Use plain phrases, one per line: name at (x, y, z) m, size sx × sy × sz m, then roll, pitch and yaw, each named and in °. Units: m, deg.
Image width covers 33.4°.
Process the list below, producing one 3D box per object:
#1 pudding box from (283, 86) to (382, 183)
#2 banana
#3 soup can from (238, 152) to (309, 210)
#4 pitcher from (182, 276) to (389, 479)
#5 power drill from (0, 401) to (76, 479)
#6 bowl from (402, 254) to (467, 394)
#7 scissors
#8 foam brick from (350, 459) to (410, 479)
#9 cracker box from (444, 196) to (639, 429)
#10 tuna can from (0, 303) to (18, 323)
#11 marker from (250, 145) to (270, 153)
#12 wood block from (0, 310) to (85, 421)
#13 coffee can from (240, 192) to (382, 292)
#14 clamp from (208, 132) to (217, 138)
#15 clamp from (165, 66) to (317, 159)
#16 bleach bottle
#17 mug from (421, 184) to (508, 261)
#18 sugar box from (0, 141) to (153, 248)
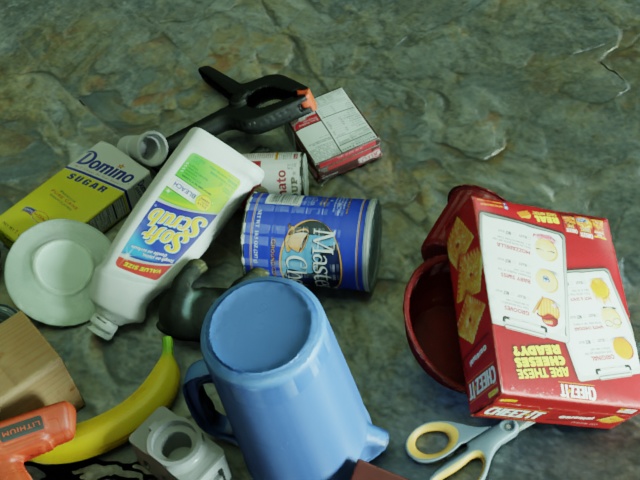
pudding box at (0.013, -0.133, 1.331) m, size 0.090 × 0.039 × 0.113 m, roll -23°, pitch 53°, yaw -11°
banana at (-0.215, 0.181, 1.097) m, size 0.197 × 0.037 × 0.070 m, roll -35°, pitch 55°, yaw -17°
soup can at (-0.067, -0.069, 1.268) m, size 0.102 × 0.068 × 0.068 m, roll -2°, pitch 50°, yaw 5°
pitcher at (-0.040, 0.138, 0.978) m, size 0.149 × 0.243 × 0.145 m, roll -34°, pitch 56°, yaw -12°
power drill at (-0.244, 0.251, 1.006) m, size 0.184 × 0.057 × 0.188 m, roll -16°, pitch 64°, yaw -15°
bowl at (0.146, 0.096, 1.088) m, size 0.162 × 0.055 × 0.162 m, roll 12°, pitch 55°, yaw -18°
scissors at (0.167, 0.182, 1.062) m, size 0.201 × 0.016 × 0.096 m, roll -39°, pitch 56°, yaw -24°
foam brick at (0.066, 0.244, 0.991) m, size 0.078 × 0.051 × 0.053 m, roll 18°, pitch 78°, yaw 22°
cracker box at (0.218, 0.072, 1.056) m, size 0.164 × 0.072 × 0.213 m, roll 8°, pitch 58°, yaw -20°
tuna can at (-0.362, 0.112, 1.176) m, size 0.086 × 0.034 × 0.086 m, roll -4°, pitch 50°, yaw 4°
marker at (-0.113, -0.083, 1.317) m, size 0.121 × 0.020 × 0.020 m, roll -32°, pitch 54°, yaw -19°
wood block at (-0.358, 0.179, 1.084) m, size 0.205 × 0.090 × 0.091 m, roll -35°, pitch 54°, yaw -21°
coffee can at (-0.008, 0.001, 1.179) m, size 0.140 × 0.103 × 0.102 m, roll 4°, pitch 51°, yaw 10°
clamp at (-0.181, -0.056, 1.255) m, size 0.039 × 0.120 × 0.171 m, roll 34°, pitch 60°, yaw -8°
clamp at (-0.105, -0.162, 1.346) m, size 0.210 × 0.036 × 0.164 m, roll 5°, pitch 52°, yaw 33°
bleach bottle at (-0.170, 0.003, 1.187) m, size 0.102 × 0.068 × 0.251 m, roll 33°, pitch 84°, yaw -8°
mug at (0.172, 0.007, 1.170) m, size 0.117 × 0.093 × 0.081 m, roll 39°, pitch 64°, yaw -9°
sugar box at (-0.295, -0.041, 1.288) m, size 0.093 × 0.048 × 0.176 m, roll 33°, pitch 63°, yaw 27°
